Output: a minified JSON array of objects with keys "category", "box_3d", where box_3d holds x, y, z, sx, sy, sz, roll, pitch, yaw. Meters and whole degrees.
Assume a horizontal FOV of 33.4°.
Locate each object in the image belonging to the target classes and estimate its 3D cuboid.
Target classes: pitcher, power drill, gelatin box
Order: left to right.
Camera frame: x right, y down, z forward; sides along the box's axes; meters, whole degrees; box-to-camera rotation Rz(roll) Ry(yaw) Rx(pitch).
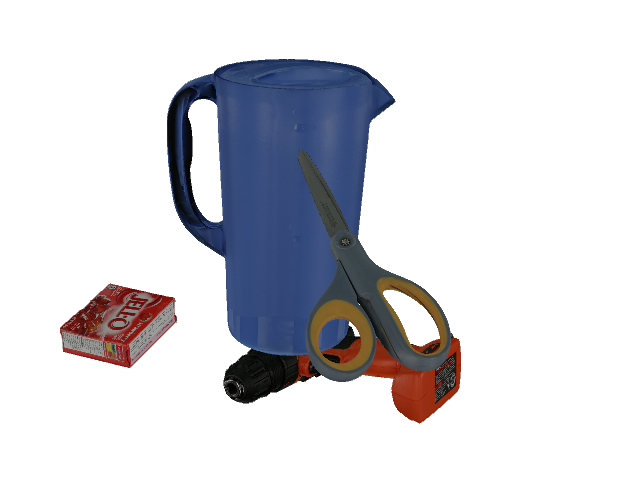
[{"category":"gelatin box","box_3d":[-0.187,0.077,0.995,0.073,0.030,0.089,11,31,20]},{"category":"pitcher","box_3d":[-0.036,-0.030,0.913,0.149,0.243,0.144,20,26,41]},{"category":"power drill","box_3d":[0.025,0.120,1.008,0.188,0.057,0.184,9,21,30]}]

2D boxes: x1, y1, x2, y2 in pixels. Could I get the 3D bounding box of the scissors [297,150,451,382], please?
[{"category":"scissors","box_3d":[0.004,0.017,0.688,0.096,0.016,0.202,-27,52,-21]}]
